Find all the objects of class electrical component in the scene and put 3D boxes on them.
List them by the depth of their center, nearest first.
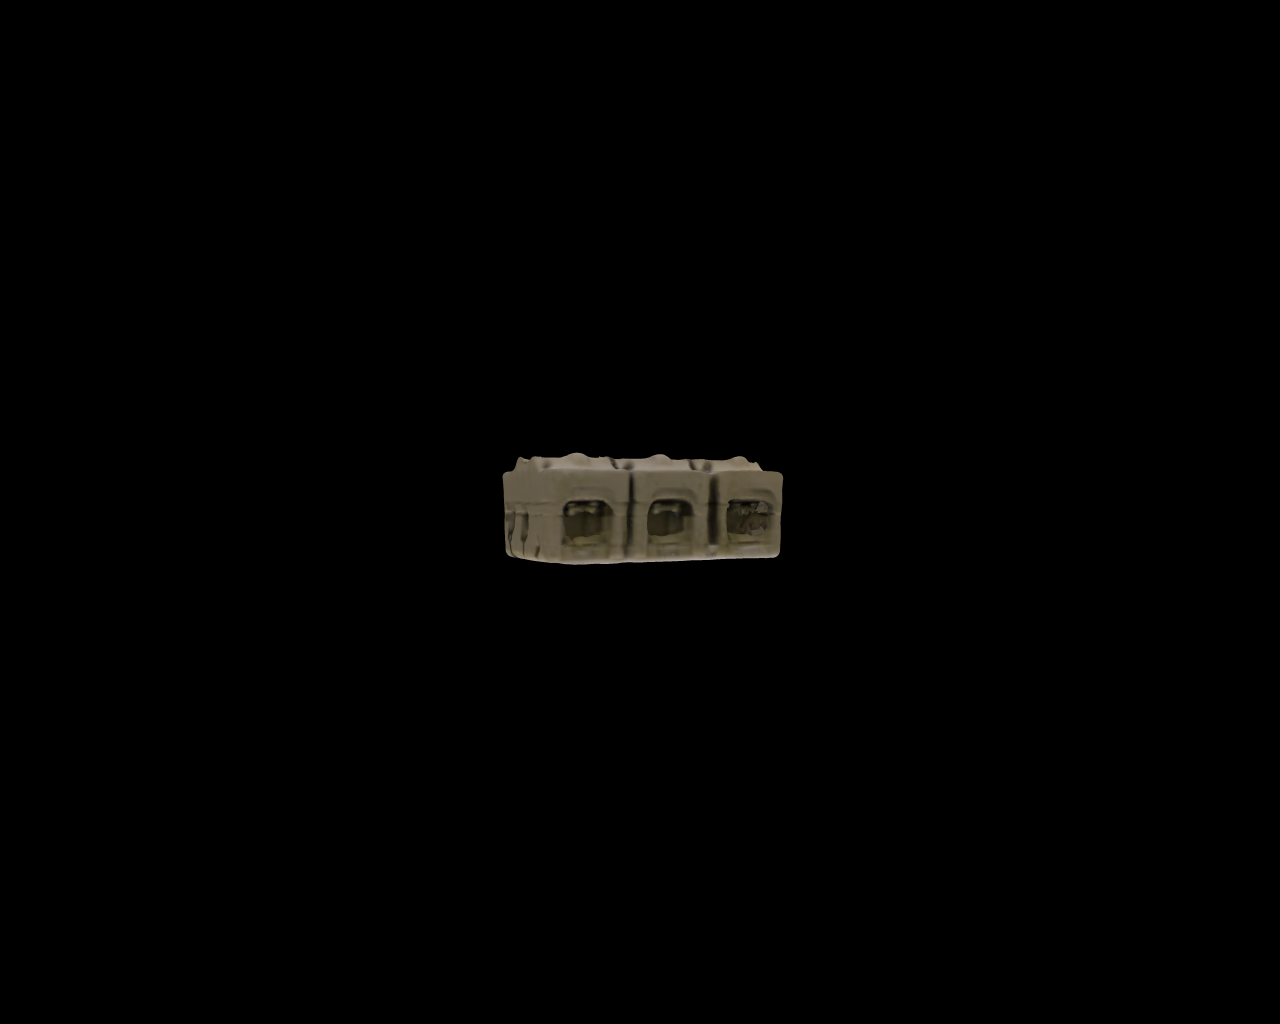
[{"bbox_3d":[0.001,-0.003,0.650,0.150,0.061,0.089,0,0,-25],"label":"electrical component"}]
